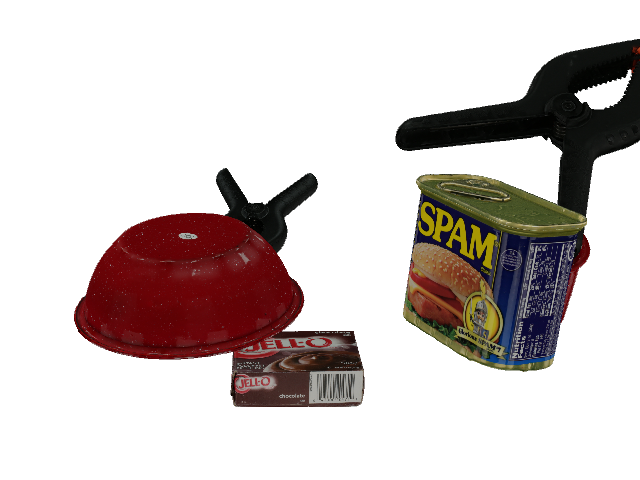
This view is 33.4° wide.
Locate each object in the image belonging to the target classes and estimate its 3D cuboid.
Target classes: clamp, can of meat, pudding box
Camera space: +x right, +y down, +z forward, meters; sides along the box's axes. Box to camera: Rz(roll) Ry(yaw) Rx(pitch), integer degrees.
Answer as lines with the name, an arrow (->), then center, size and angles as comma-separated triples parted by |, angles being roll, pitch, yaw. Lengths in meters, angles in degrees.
clamp -> -0.063, -0.028, 1.211 | 0.120, 0.039, 0.171 | -6, 42, 5
can of meat -> 0.092, 0.016, 0.593 | 0.057, 0.084, 0.102 | -3, 20, -30
clamp -> 0.184, -0.078, 0.783 | 0.209, 0.165, 0.036 | -31, -31, -17
pudding box -> -0.021, 0.111, 0.936 | 0.113, 0.039, 0.090 | 2, 18, -5

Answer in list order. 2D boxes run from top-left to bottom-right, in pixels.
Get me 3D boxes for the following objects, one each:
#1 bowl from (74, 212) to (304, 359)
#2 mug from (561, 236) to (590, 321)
bowl -> -0.092, 0.022, 0.744 | 0.162, 0.055, 0.162 | -2, 22, 0
mug -> 0.178, 0.024, 0.957 | 0.093, 0.081, 0.117 | -17, 43, -26
